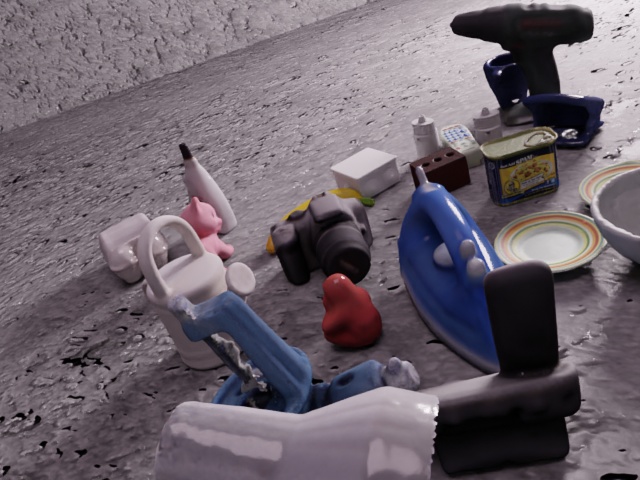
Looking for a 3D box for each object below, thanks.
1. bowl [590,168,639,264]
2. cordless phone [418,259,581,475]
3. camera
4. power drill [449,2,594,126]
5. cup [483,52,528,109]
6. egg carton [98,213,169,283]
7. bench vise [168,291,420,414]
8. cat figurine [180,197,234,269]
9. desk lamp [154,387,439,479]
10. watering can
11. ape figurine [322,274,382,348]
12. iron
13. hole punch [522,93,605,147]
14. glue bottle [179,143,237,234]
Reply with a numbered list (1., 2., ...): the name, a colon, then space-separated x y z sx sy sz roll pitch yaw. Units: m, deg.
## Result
1. bowl: 0.389 -0.015 0.628 0.167 0.075 0.167 -14 30 9
2. cordless phone: 0.135 0.098 0.478 0.147 0.185 0.094 -16 30 7
3. camera: 0.007 0.003 0.796 0.143 0.101 0.136 -20 30 -1
4. power drill: 0.358 -0.314 1.007 0.229 0.209 0.076 -6 33 23
5. cup: 0.358 -0.295 1.090 0.091 0.095 0.118 6 39 38
6. egg carton: -0.327 0.012 1.010 0.107 0.069 0.149 -31 31 -19
7. bench vise: -0.028 0.116 0.508 0.207 0.220 0.121 -23 30 -6
8. cat figurine: -0.190 -0.009 0.914 0.067 0.118 0.127 -16 30 7
9. desk lamp: -0.005 0.189 0.380 0.202 0.214 0.118 -7 32 21
10. watering can: -0.155 0.056 0.708 0.172 0.194 0.101 -13 30 12
11. ape figurine: 0.030 0.077 0.668 0.078 0.092 0.075 -34 33 -24
12. iron: 0.155 0.021 0.638 0.118 0.142 0.258 -19 30 1
13. hole punch: 0.395 -0.211 0.933 0.108 0.091 0.101 13 43 43
14. glue bottle: -0.208 -0.092 1.006 0.077 0.173 0.037 7 39 38
